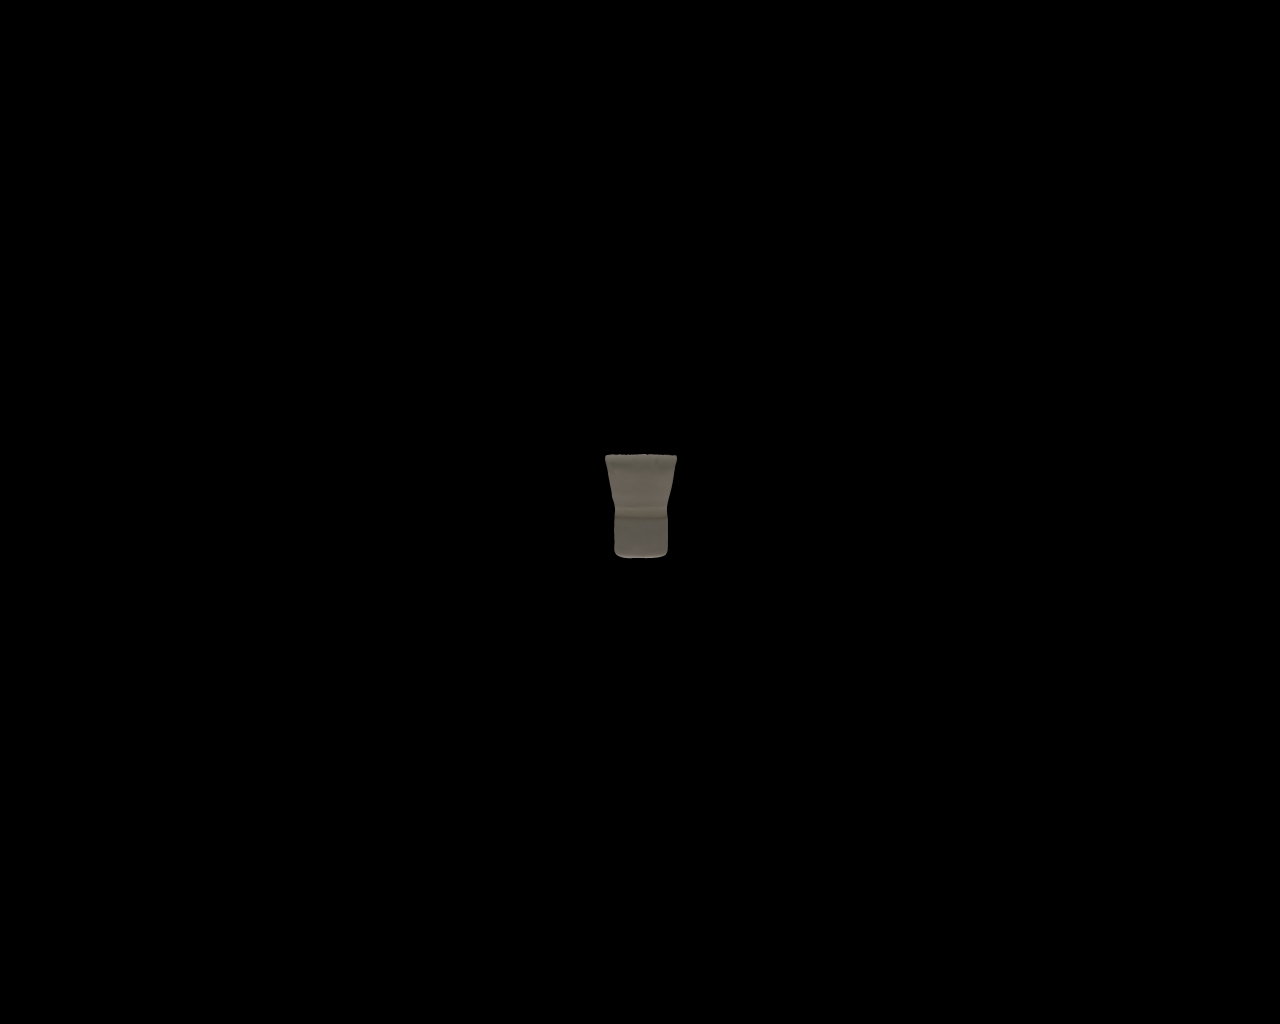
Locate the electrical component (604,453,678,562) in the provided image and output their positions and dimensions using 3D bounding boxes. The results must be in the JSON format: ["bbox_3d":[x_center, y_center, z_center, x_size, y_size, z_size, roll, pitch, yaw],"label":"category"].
[{"bbox_3d":[0.001,-0.003,0.650,0.044,0.065,0.044,0,4,0],"label":"electrical component"}]
